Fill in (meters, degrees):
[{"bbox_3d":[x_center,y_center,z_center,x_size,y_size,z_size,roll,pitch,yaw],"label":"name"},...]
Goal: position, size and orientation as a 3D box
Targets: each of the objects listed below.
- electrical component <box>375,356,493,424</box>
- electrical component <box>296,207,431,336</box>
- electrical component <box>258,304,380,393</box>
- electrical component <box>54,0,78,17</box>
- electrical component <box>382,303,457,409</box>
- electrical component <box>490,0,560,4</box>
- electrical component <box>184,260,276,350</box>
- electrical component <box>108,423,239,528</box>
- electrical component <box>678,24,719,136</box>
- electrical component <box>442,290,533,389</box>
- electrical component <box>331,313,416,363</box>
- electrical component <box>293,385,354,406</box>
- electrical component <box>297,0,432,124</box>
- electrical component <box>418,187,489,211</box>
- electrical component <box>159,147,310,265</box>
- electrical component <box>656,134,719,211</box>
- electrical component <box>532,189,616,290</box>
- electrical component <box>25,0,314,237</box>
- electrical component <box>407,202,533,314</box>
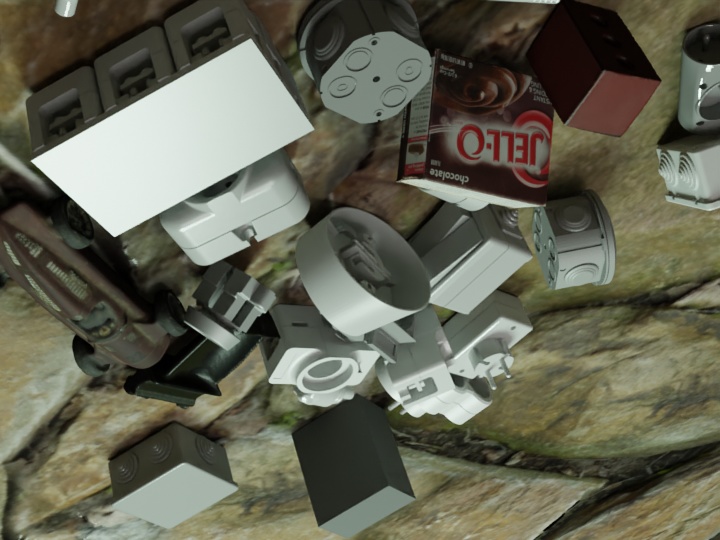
[{"bbox_3d":[0.060,0.116,1.032,0.074,0.052,0.138,-39,140,23],"label":"electrical component"},{"bbox_3d":[0.000,0.000,0.823,0.064,0.099,0.099,-31,142,24],"label":"electrical component"},{"bbox_3d":[-0.035,0.069,0.925,0.089,0.055,0.050,5,136,-30],"label":"electrical component"},{"bbox_3d":[-0.157,-0.167,0.593,0.035,0.035,0.061,2,140,-28],"label":"electrical component"},{"bbox_3d":[0.046,0.064,0.930,0.056,0.089,0.050,-23,143,3],"label":"electrical component"},{"bbox_3d":[0.098,-0.191,0.676,0.081,0.043,0.043,-3,140,-23],"label":"electrical component"},{"bbox_3d":[-0.104,0.028,0.833,0.055,0.066,0.048,-56,141,-9],"label":"electrical component"},{"bbox_3d":[-0.179,0.195,1.021,0.100,0.048,0.100,-32,142,14],"label":"electrical component"},{"bbox_3d":[0.282,-0.149,0.813,0.079,0.044,0.077,-20,143,-1],"label":"electrical component"},{"bbox_3d":[0.117,0.073,0.986,0.047,0.075,0.083,19,128,-41],"label":"electrical component"},{"bbox_3d":[0.013,0.033,0.890,0.064,0.081,0.042,-7,150,31],"label":"electrical component"},{"bbox_3d":[-0.031,0.110,0.997,0.061,0.035,0.035,18,129,-43],"label":"electrical component"},{"bbox_3d":[0.003,-0.138,0.690,0.080,0.051,0.080,-13,142,-10],"label":"electrical component"},{"bbox_3d":[0.072,-0.076,0.798,0.047,0.055,0.055,15,130,-34],"label":"electrical component"},{"bbox_3d":[-0.091,-0.053,0.749,0.095,0.053,0.059,-25,143,6],"label":"electrical component"},{"bbox_3d":[0.294,-0.088,0.857,0.100,0.099,0.048,-19,100,-3],"label":"electrical component"},{"bbox_3d":[0.177,-0.024,0.892,0.051,0.080,0.080,-11,142,-4],"label":"electrical component"},{"bbox_3d":[-0.119,-0.099,0.672,0.150,0.061,0.089,-27,143,8],"label":"electrical component"},{"bbox_3d":[0.088,-0.020,0.868,0.061,0.061,0.096,18,128,-40],"label":"electrical component"}]
